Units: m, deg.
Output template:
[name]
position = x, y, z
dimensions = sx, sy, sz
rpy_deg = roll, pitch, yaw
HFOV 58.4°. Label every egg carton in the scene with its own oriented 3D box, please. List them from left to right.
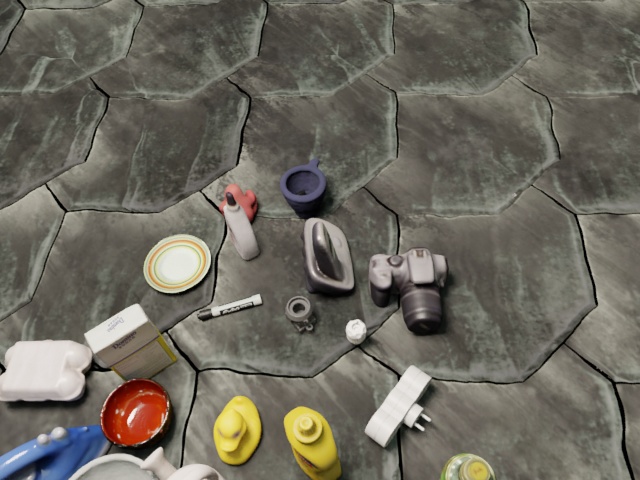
[egg carton]
position = -0.471, 0.227, 0.984
dimensions = 0.150, 0.069, 0.107
rpy_deg = -2, 56, 2

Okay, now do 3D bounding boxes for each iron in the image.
[iron]
position = -0.442, 0.347, 0.857
dimensions = 0.259, 0.141, 0.118
rpy_deg = -37, 61, -20

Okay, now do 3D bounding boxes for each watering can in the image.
[watering can]
position = -0.181, 0.364, 0.797
dimensions = 0.172, 0.194, 0.101
rpy_deg = 15, 58, 13

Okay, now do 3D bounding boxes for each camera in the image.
[camera]
position = 0.161, 0.089, 1.017
dimensions = 0.143, 0.101, 0.137
rpy_deg = -3, 56, 2

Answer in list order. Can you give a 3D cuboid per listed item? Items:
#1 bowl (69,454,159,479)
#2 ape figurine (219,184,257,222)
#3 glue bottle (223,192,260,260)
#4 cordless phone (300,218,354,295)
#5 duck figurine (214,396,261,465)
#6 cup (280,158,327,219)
[bowl]
position = -0.303, 0.411, 0.846
dimensions = 0.167, 0.075, 0.167
rpy_deg = -2, 56, 3
[ape figurine]
position = -0.167, -0.078, 1.156
dimensions = 0.078, 0.092, 0.076
rpy_deg = -12, 56, -4
[glue bottle]
position = -0.155, -0.035, 1.077
dimensions = 0.037, 0.173, 0.078
rpy_deg = -30, 59, -15
[cordless phone]
position = 0.009, 0.004, 1.033
dimensions = 0.094, 0.185, 0.147
rpy_deg = -10, 56, -3
[duck figurine]
position = -0.136, 0.294, 0.907
dimensions = 0.077, 0.086, 0.104
rpy_deg = 3, 56, 6
[cup]
position = -0.026, -0.099, 1.159
dimensions = 0.091, 0.095, 0.118
rpy_deg = 15, 58, 14
